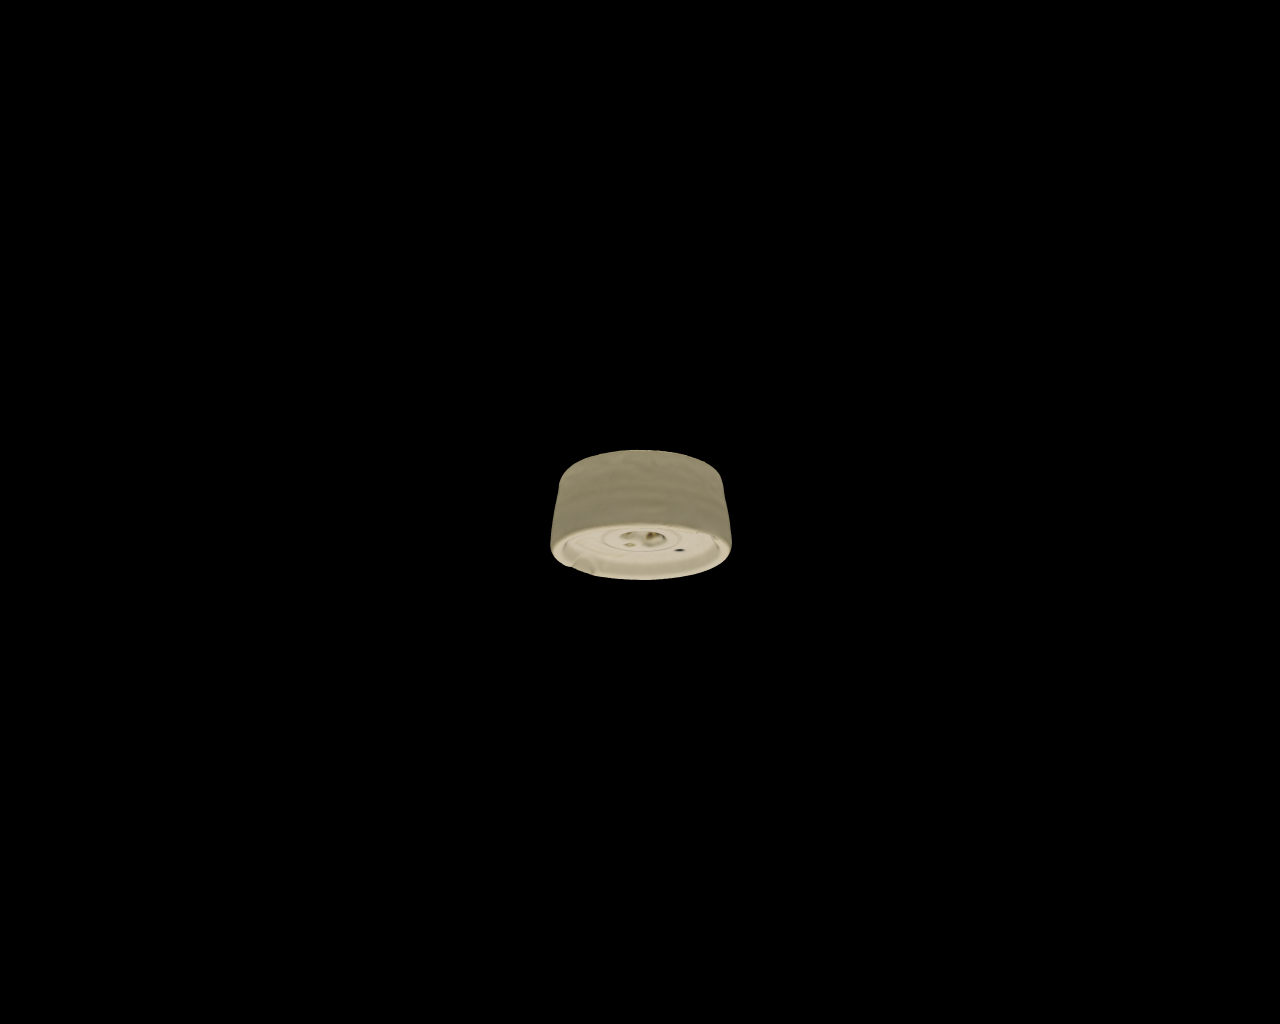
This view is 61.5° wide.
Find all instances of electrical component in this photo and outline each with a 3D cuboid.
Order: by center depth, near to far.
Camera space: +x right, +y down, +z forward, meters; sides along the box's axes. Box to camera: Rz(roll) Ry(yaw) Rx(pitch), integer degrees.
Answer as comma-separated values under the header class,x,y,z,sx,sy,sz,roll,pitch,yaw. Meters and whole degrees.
class,x,y,z,sx,sy,sz,roll,pitch,yaw
electrical component,0.001,-0.003,0.650,0.108,0.060,0.108,0,-20,0
